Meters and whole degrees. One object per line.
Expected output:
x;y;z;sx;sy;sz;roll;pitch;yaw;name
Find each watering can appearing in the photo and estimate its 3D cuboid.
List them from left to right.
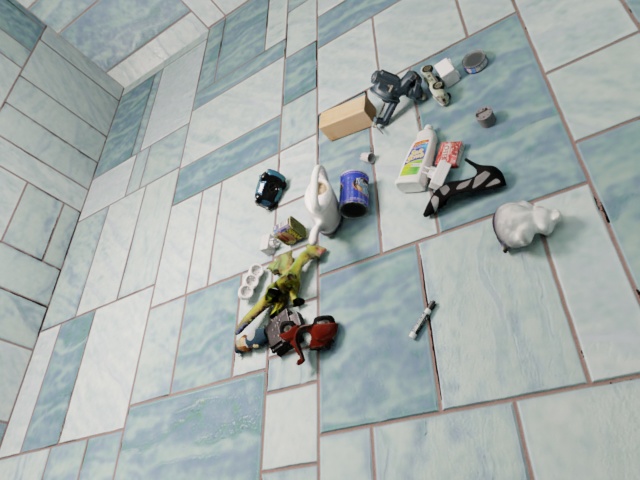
0.005;-0.087;1.735;0.104;0.220;0.356;-7;55;16;watering can

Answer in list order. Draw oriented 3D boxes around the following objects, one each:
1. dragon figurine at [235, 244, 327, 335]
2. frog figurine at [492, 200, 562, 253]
-0.146;0.147;1.797;0.407;0.120;0.248;-34;27;17;dragon figurine
0.539;-0.047;1.342;0.158;0.121;0.140;-19;30;43;frog figurine
